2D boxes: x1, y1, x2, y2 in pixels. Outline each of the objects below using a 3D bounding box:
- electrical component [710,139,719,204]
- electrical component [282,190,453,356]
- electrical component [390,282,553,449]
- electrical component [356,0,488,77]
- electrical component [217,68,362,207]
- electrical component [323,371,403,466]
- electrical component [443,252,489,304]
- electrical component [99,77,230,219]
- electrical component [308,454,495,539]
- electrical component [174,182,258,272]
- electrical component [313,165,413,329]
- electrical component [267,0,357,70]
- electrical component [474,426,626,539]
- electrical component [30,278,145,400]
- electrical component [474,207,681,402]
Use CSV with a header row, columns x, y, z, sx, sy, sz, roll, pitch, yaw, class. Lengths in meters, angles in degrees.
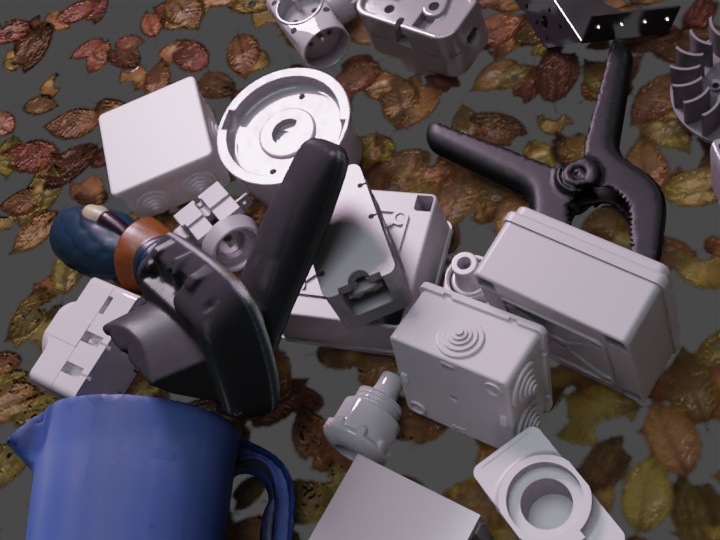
x,y,z,sx,sy,sz,roll,pitch,yaw,class
0.273,-0.045,0.698,0.062,0.061,0.096,-17,57,9,electrical component
0.000,0.000,0.770,0.109,0.056,0.108,6,64,22,electrical component
0.071,0.065,0.685,0.100,0.099,0.048,21,57,28,electrical component
0.052,-0.196,0.861,0.095,0.059,0.053,25,72,29,electrical component
-0.050,-0.096,0.839,0.108,0.060,0.108,-8,60,15,electrical component
0.008,0.097,0.720,0.048,0.048,0.062,20,63,27,electrical component
0.077,0.010,0.734,0.048,0.062,0.048,-8,59,14,electrical component
-0.160,-0.098,0.886,0.100,0.048,0.099,-22,57,6,electrical component
0.006,0.203,0.649,0.089,0.061,0.150,22,71,28,electrical component
-0.107,-0.030,0.832,0.066,0.048,0.055,-39,49,-5,electrical component
-0.004,-0.013,0.710,0.050,0.055,0.089,-22,57,6,electrical component
-0.029,-0.220,0.912,0.079,0.044,0.077,-32,56,-1,electrical component
0.115,0.146,0.647,0.050,0.055,0.089,-36,57,-3,electrical component
-0.199,0.058,0.810,0.056,0.050,0.089,20,70,27,electrical component
0.139,0.023,0.678,0.109,0.108,0.056,26,76,29,electrical component
